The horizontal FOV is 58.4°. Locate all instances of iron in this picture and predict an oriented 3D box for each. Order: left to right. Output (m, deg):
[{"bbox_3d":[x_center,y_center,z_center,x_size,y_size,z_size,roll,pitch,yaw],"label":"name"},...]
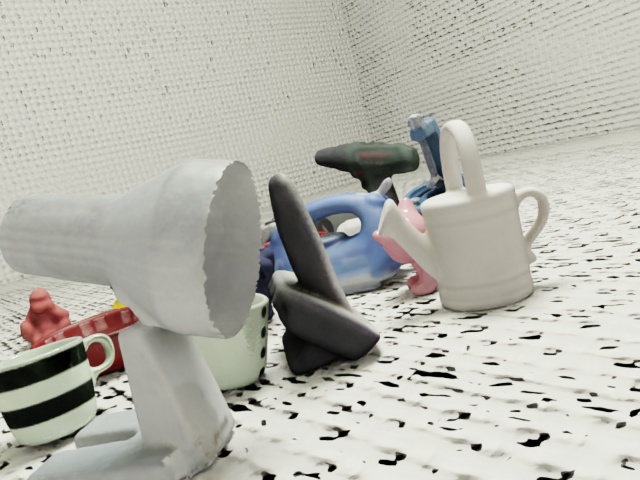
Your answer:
[{"bbox_3d":[0.008,0.003,0.830,0.257,0.141,0.119,-11,8,18],"label":"iron"}]

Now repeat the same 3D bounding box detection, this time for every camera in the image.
[{"bbox_3d":[-0.050,-0.016,1.216,0.136,0.101,0.143,-7,10,40],"label":"camera"}]

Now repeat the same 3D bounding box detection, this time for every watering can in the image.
[{"bbox_3d":[0.151,-0.029,0.608,0.173,0.194,0.100,-17,9,-20],"label":"watering can"}]

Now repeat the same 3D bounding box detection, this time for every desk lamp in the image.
[{"bbox_3d":[-0.127,0.059,0.408,0.203,0.213,0.118,-12,8,12],"label":"desk lamp"}]

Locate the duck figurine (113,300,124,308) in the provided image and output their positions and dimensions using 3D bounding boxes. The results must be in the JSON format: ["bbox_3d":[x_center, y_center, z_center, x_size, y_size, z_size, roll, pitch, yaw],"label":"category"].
[{"bbox_3d":[-0.347,0.089,1.049,0.077,0.086,0.104,-16,8,-14],"label":"duck figurine"}]

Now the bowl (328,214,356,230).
[{"bbox_3d":[0.055,-0.048,1.356,0.167,0.075,0.167,-14,8,2],"label":"bowl"}]

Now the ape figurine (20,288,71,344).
[{"bbox_3d":[-0.467,0.127,0.968,0.078,0.092,0.076,-16,8,-15],"label":"ape figurine"}]

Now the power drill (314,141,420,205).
[{"bbox_3d":[0.107,-0.111,1.214,0.229,0.208,0.076,-10,9,28],"label":"power drill"}]

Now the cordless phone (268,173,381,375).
[{"bbox_3d":[-0.012,0.022,0.568,0.094,0.185,0.147,-16,8,-11],"label":"cordless phone"}]

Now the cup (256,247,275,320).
[{"bbox_3d":[-0.086,0.065,0.730,0.092,0.095,0.117,-20,10,-36],"label":"cup"}]

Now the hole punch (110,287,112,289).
[{"bbox_3d":[-0.360,0.074,1.159,0.108,0.091,0.101,-11,9,22],"label":"hole punch"}]

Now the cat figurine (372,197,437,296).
[{"bbox_3d":[0.131,0.002,0.705,0.127,0.118,0.067,-14,8,3],"label":"cat figurine"}]

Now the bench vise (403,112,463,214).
[{"bbox_3d":[0.191,-0.098,0.929,0.121,0.220,0.208,-11,9,21],"label":"bench vise"}]

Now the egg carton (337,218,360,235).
[{"bbox_3d":[0.099,-0.008,1.013,0.150,0.069,0.107,-13,8,4],"label":"egg carton"}]
